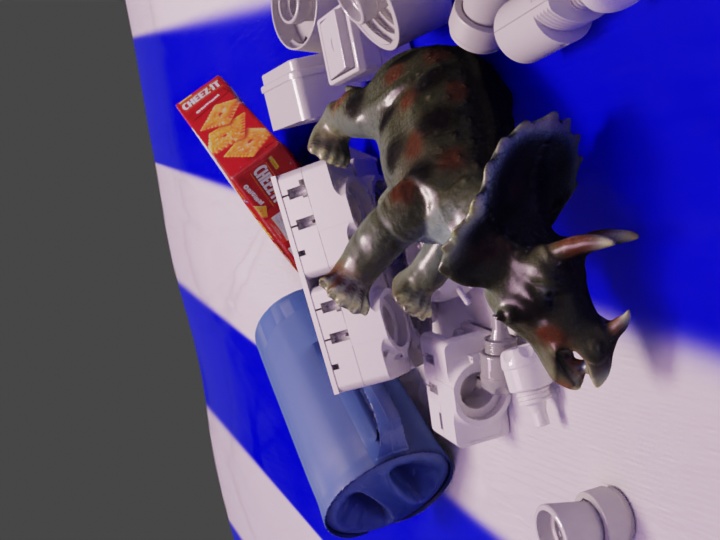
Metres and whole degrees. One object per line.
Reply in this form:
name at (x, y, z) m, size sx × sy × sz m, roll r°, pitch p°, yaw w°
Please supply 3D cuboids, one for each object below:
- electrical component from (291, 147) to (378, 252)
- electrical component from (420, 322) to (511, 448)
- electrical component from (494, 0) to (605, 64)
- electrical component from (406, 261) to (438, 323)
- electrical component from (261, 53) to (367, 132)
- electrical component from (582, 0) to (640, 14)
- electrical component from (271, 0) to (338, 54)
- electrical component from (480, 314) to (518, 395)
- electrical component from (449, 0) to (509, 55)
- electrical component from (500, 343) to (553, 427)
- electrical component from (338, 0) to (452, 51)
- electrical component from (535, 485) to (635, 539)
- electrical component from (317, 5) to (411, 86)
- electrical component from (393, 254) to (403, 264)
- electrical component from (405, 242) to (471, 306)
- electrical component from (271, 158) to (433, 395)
electrical component at (-0.024, -0.064, 1.046) m, size 0.048 × 0.099 × 0.099 m, roll 23°, pitch 141°, yaw 9°
electrical component at (0.089, 0.095, 0.891) m, size 0.056 × 0.050 × 0.089 m, roll -159°, pitch 58°, yaw -67°
electrical component at (0.120, -0.158, 0.661) m, size 0.081 × 0.043 × 0.043 m, roll 168°, pitch 89°, yaw -70°
electrical component at (0.051, 0.019, 0.974) m, size 0.035 × 0.035 × 0.061 m, roll -166°, pitch 67°, yaw -68°
electrical component at (-0.045, -0.176, 1.054) m, size 0.113 × 0.078 × 0.057 m, roll -177°, pitch 72°, yaw -70°
electrical component at (0.136, -0.179, 0.603) m, size 0.048 × 0.048 × 0.062 m, roll 100°, pitch 157°, yaw -48°
electrical component at (-0.044, -0.261, 1.056) m, size 0.099 × 0.064 × 0.099 m, roll 17°, pitch 111°, yaw 55°
electrical component at (0.110, 0.064, 0.838) m, size 0.035 × 0.035 × 0.061 m, roll -153°, pitch 56°, yaw -66°
electrical component at (0.087, -0.181, 0.735) m, size 0.055 × 0.045 × 0.045 m, roll 107°, pitch 146°, yaw -55°
electrical component at (0.128, 0.086, 0.802) m, size 0.035 × 0.035 × 0.061 m, roll 158°, pitch 96°, yaw -70°
electrical component at (0.015, -0.222, 0.832) m, size 0.108 × 0.060 × 0.108 m, roll 52°, pitch 167°, yaw 17°
electrical component at (0.156, 0.177, 0.748) m, size 0.045 × 0.055 × 0.045 m, roll 167°, pitch 90°, yaw -71°
electrical component at (-0.002, -0.199, 0.945) m, size 0.096 × 0.061 × 0.061 m, roll 179°, pitch 79°, yaw -70°
electrical component at (0.012, 0.001, 1.015) m, size 0.080 × 0.051 × 0.080 m, roll -176°, pitch 90°, yaw -88°
electrical component at (0.073, -0.004, 0.883) m, size 0.079 × 0.044 × 0.077 m, roll -121°, pitch 27°, yaw -42°
electrical component at (0.000, 0.000, 0.916) m, size 0.105 × 0.060 × 0.186 m, roll -13°, pitch -94°, yaw -66°
